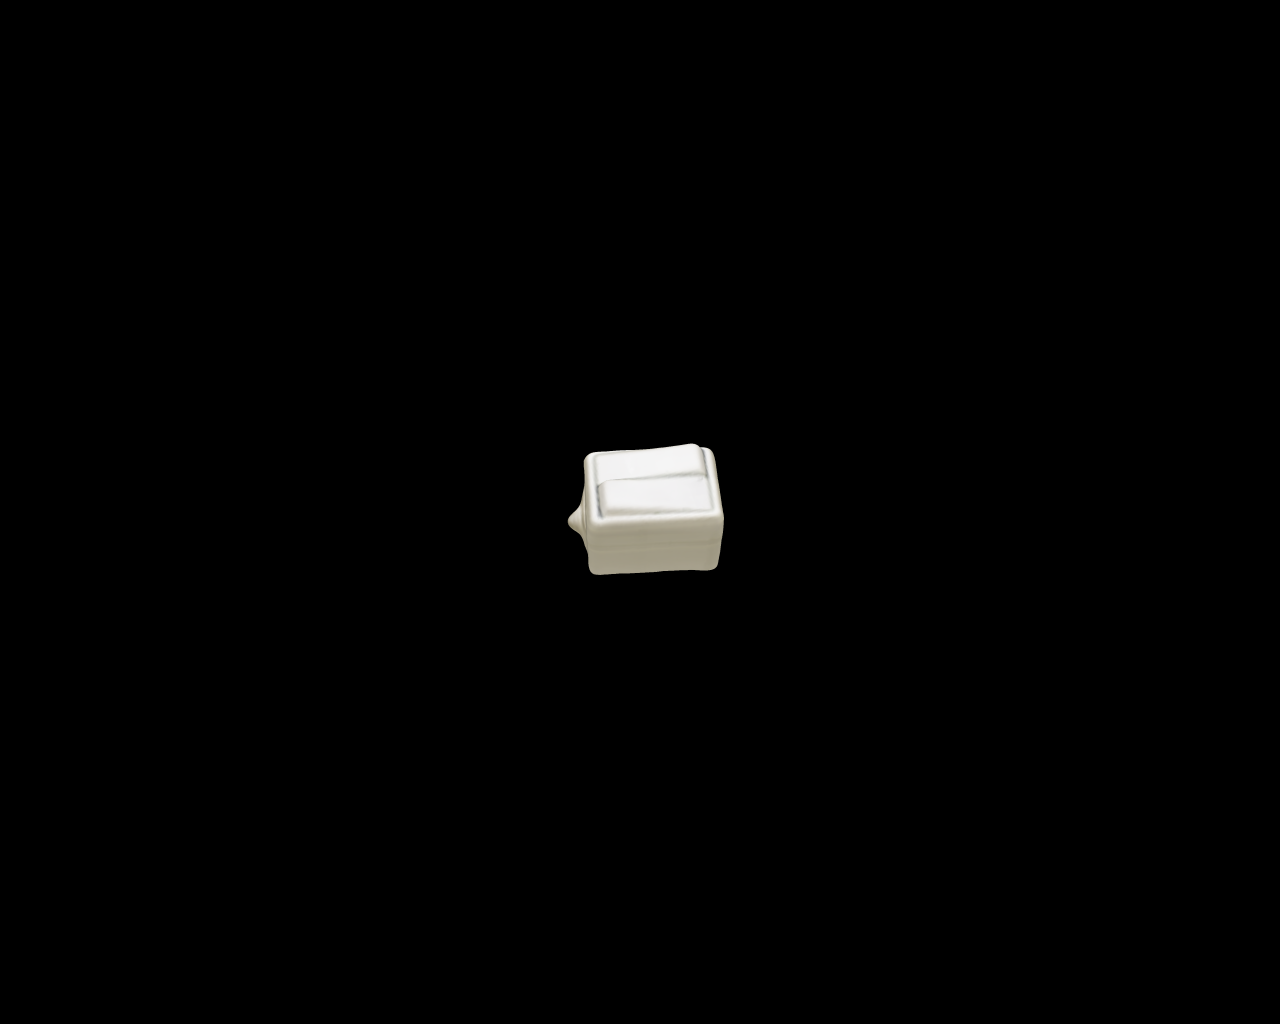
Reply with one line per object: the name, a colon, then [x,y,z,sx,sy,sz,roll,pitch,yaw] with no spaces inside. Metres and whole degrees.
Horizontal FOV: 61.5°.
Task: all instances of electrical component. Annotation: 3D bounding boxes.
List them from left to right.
electrical component: [0.001,-0.003,0.650,0.096,0.062,0.061,-2,-40,-2]
